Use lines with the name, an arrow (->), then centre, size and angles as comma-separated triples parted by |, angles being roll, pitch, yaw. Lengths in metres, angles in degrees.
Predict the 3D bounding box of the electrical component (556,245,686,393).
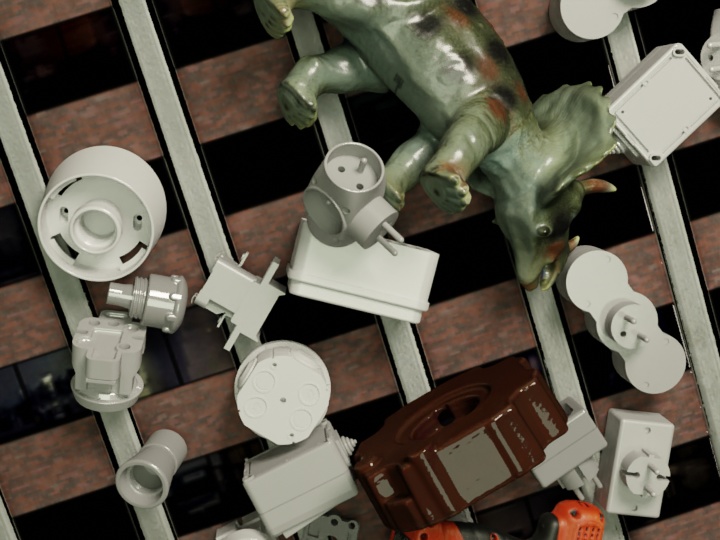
electrical component -> 0.220, 0.043, 0.888 | 0.052, 0.073, 0.138 | -37, 99, 1

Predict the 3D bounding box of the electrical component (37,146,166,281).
electrical component -> -0.207, -0.043, 0.860 | 0.099, 0.064, 0.099 | -1, 112, -3

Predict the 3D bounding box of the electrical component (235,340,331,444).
electrical component -> -0.064, 0.101, 0.885 | 0.080, 0.051, 0.080 | -1, 98, -4

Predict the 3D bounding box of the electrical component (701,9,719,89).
electrical component -> 0.302, -0.173, 0.869 | 0.079, 0.043, 0.077 | -14, 101, -42

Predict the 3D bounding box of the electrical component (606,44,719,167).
electrical component -> 0.234, -0.128, 0.872 | 0.096, 0.061, 0.061 | -44, 99, 2

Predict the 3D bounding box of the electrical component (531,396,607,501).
electrical component -> 0.178, 0.160, 0.915 | 0.066, 0.047, 0.076 | -34, 99, 0

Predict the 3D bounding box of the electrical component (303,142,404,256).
electrical component -> 0.001, -0.042, 0.785 | 0.079, 0.077, 0.044 | 44, 61, 13

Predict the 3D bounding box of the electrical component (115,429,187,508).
electrical component -> -0.167, 0.159, 0.878 | 0.044, 0.065, 0.044 | 3, 110, 9

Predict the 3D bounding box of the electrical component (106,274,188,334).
electrical component -> -0.172, 0.024, 0.864 | 0.062, 0.048, 0.048 | 11, 97, -15

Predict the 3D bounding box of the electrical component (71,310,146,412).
electrical component -> -0.202, 0.076, 0.863 | 0.058, 0.078, 0.057 | 7, 116, -6

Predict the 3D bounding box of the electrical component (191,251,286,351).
electrical component -> -0.099, 0.020, 0.877 | 0.064, 0.042, 0.081 | 30, 94, -5

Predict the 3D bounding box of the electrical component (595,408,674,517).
electrical component -> 0.237, 0.168, 0.906 | 0.047, 0.075, 0.083 | 7, 97, -5

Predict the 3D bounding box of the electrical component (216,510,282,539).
electrical component -> -0.094, 0.233, 0.899 | 0.066, 0.055, 0.048 | -26, 99, -1

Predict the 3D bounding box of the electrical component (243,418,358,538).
electrical component -> -0.042, 0.171, 0.892 | 0.096, 0.061, 0.061 | -26, 99, -1

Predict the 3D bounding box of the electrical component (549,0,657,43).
electrical component -> 0.219, -0.234, 0.850 | 0.138, 0.073, 0.052 | -36, 99, 1

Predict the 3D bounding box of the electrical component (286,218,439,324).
electrical component -> 0.000, 0.000, 0.863 | 0.113, 0.078, 0.057 | 14, 94, -6
